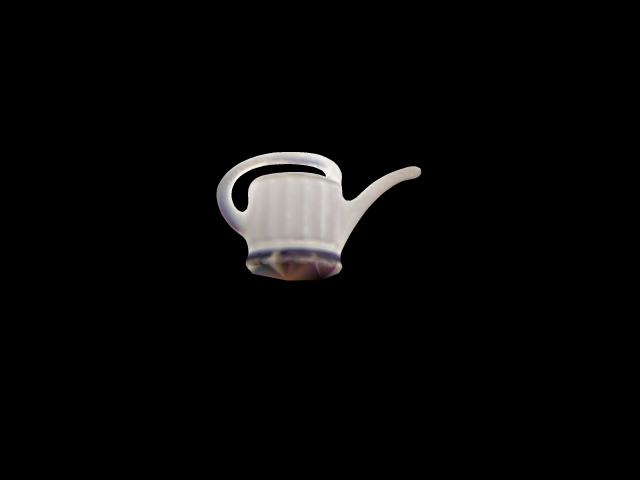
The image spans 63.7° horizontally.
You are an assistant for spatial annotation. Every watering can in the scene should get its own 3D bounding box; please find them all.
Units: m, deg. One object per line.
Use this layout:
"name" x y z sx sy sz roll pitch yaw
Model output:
"watering can" 0.003 -0.043 0.850 0.348 0.228 0.102 1 -19 -3
